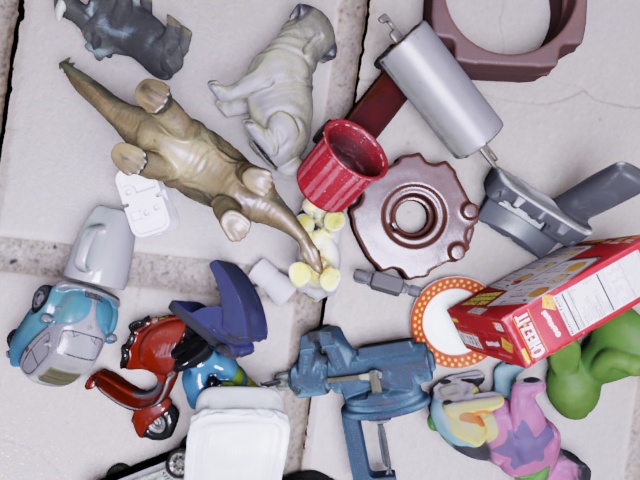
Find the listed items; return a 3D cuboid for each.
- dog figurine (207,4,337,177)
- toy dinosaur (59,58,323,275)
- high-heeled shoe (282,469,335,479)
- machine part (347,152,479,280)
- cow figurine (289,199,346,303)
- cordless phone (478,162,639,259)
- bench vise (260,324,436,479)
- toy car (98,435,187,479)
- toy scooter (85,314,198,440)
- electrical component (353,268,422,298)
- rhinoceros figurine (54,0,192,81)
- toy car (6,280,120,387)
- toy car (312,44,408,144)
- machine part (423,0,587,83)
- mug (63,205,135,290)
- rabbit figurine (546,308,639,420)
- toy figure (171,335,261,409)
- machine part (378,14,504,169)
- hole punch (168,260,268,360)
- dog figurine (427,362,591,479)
[{"bbox_3d":[-0.028,-0.199,0.715,0.190,0.121,0.172,-39,99,-6],"label":"dog figurine"},{"bbox_3d":[-0.176,-0.110,0.672,0.471,0.198,0.105,39,90,4],"label":"toy dinosaur"},{"bbox_3d":[-0.060,0.386,0.734,0.249,0.086,0.145,20,91,6],"label":"high-heeled shoe"},{"bbox_3d":[0.126,-0.032,0.742,0.179,0.056,0.179,0,90,2],"label":"machine part"},{"bbox_3d":[0.001,-0.003,0.734,0.068,0.098,0.167,3,71,4],"label":"cow figurine"},{"bbox_3d":[0.297,-0.062,0.672,0.146,0.184,0.089,32,68,-1],"label":"cordless phone"},{"bbox_3d":[0.052,0.231,0.715,0.224,0.129,0.240,-11,86,3],"label":"bench vise"},{"bbox_3d":[-0.232,0.323,0.737,0.202,0.073,0.056,-22,87,1],"label":"toy car"},{"bbox_3d":[-0.244,0.177,0.737,0.135,0.075,0.183,19,94,-2],"label":"toy scooter"},{"bbox_3d":[0.092,0.061,0.737,0.094,0.063,0.021,15,80,10],"label":"electrical component"},{"bbox_3d":[-0.271,-0.292,0.741,0.190,0.073,0.112,30,101,-1],"label":"rhinoceros figurine"},{"bbox_3d":[-0.339,0.135,0.700,0.161,0.103,0.109,-43,133,15],"label":"toy car"},{"bbox_3d":[0.075,-0.177,0.741,0.089,0.053,0.202,38,86,-9],"label":"toy car"},{"bbox_3d":[0.244,-0.321,0.724,0.201,0.087,0.201,3,89,0],"label":"machine part"},{"bbox_3d":[-0.297,0.006,0.725,0.081,0.109,0.107,11,78,6],"label":"mug"},{"bbox_3d":[0.367,0.165,0.712,0.159,0.121,0.170,39,105,-7],"label":"rabbit figurine"},{"bbox_3d":[-0.121,0.201,0.704,0.089,0.082,0.180,-20,118,8],"label":"toy figure"},{"bbox_3d":[0.156,-0.190,0.693,0.079,0.079,0.243,-42,100,1],"label":"machine part"},{"bbox_3d":[-0.117,0.091,0.711,0.116,0.142,0.092,39,86,11],"label":"hole punch"},{"bbox_3d":[0.254,0.286,0.717,0.192,0.108,0.219,-15,93,-3],"label":"dog figurine"}]
